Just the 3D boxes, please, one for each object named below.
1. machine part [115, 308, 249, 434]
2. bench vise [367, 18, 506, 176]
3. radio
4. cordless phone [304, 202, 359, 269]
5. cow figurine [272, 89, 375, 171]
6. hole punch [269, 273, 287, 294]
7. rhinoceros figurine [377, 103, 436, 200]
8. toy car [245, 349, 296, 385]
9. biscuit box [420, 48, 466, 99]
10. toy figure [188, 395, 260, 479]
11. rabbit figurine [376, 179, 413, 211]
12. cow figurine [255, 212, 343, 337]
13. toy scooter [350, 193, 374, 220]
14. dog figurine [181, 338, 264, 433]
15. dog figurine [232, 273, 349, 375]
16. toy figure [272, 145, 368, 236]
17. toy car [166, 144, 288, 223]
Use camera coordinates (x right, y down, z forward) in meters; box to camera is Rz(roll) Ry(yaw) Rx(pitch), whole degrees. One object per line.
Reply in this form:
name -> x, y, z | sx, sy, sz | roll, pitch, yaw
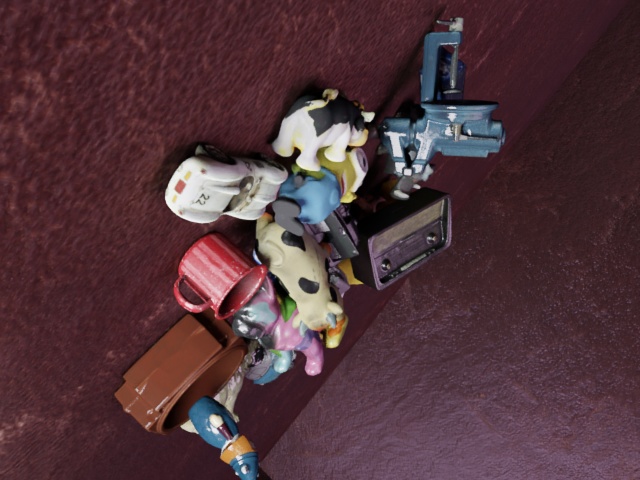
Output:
machine part -> -0.215, 0.216, 0.879 | 0.201, 0.087, 0.200 | -43, 164, -17
bench vise -> 0.185, -0.225, 0.859 | 0.129, 0.224, 0.240 | -33, 128, -58
radio -> 0.162, -0.004, 1.065 | 0.229, 0.073, 0.130 | -27, 123, -27
cordless phone -> 0.014, -0.059, 0.893 | 0.089, 0.146, 0.184 | -17, -145, 26
cow figurine -> 0.017, -0.155, 0.694 | 0.167, 0.068, 0.098 | -31, 150, -51
hole punch -> -0.066, 0.073, 0.992 | 0.142, 0.092, 0.115 | -49, 139, 5
rhinoceros figurine -> 0.174, -0.165, 1.019 | 0.073, 0.112, 0.190 | -35, 151, -49
toy car -> -0.134, 0.263, 1.215 | 0.103, 0.109, 0.161 | 3, 141, -43
biscuit box -> 0.229, -0.276, 1.002 | 0.063, 0.059, 0.202 | -48, 165, 1
toy figure -> -0.146, 0.317, 0.854 | 0.058, 0.154, 0.064 | -45, 163, -5
rabbit figurine -> 0.148, -0.030, 1.203 | 0.173, 0.162, 0.121 | -22, 134, -1
cow figurine -> -0.024, 0.052, 0.785 | 0.086, 0.194, 0.127 | -18, -142, 24
toy scooter -> 0.054, -0.028, 1.075 | 0.184, 0.075, 0.135 | -34, 158, -53
dog figurine -> -0.202, 0.268, 1.054 | 0.190, 0.121, 0.172 | -68, 164, 12
dog figurine -> -0.057, 0.112, 0.881 | 0.191, 0.109, 0.219 | -54, 130, -35
toy figure -> -0.001, -0.081, 0.746 | 0.180, 0.089, 0.082 | -43, 167, -38
toy car -> -0.097, -0.060, 0.609 | 0.073, 0.056, 0.201 | -55, 164, 17
